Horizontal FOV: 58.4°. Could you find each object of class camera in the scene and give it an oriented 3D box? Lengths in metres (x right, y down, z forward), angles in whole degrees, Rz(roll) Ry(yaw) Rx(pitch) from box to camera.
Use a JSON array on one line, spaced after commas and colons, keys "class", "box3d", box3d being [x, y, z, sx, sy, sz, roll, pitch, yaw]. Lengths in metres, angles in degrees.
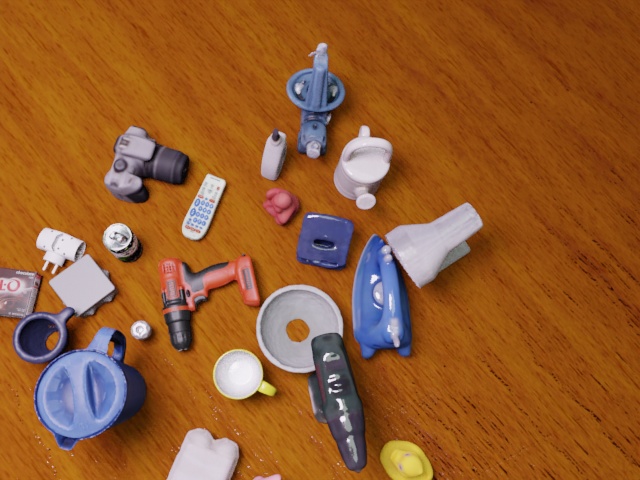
[{"class": "camera", "box3d": [-0.341, -0.147, 1.146, 0.137, 0.100, 0.143, 16, 75, -2]}]

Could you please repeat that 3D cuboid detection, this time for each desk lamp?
[{"class": "desk lamp", "box3d": [0.218, 0.007, 1.114, 0.203, 0.213, 0.118, -31, 81, -13]}]

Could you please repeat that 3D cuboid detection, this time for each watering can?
[{"class": "watering can", "box3d": [0.092, -0.149, 1.149, 0.101, 0.194, 0.173, -19, 79, -11]}]

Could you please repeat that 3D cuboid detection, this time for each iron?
[{"class": "iron", "box3d": [0.127, 0.098, 1.118, 0.118, 0.141, 0.258, -2, 76, -7]}]

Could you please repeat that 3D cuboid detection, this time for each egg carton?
[{"class": "egg carton", "box3d": [-0.215, 0.425, 1.033, 0.107, 0.069, 0.150, 22, 74, -1]}]

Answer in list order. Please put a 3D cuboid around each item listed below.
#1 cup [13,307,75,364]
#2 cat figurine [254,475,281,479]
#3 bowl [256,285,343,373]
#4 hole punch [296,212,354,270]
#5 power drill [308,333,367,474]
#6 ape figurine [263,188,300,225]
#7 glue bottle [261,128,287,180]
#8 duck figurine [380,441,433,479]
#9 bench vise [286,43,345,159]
[{"class": "cup", "box3d": [-0.489, 0.172, 1.051, 0.091, 0.095, 0.118, 42, 75, 5]}, {"class": "cat figurine", "box3d": [-0.118, 0.464, 1.009, 0.128, 0.117, 0.067, -26, 80, -12]}, {"class": "bowl", "box3d": [-0.041, 0.175, 1.114, 0.167, 0.074, 0.167, 2, 76, -6]}, {"class": "hole punch", "box3d": [0.011, 0.004, 1.154, 0.108, 0.091, 0.101, 11, 75, -4]}, {"class": "power drill", "box3d": [0.030, 0.285, 1.025, 0.076, 0.208, 0.229, -12, 77, -9]}, {"class": "ape figurine", "box3d": [-0.077, -0.073, 1.163, 0.076, 0.092, 0.078, -3, 76, -7]}, {"class": "glue bottle", "box3d": [-0.090, -0.183, 1.147, 0.037, 0.173, 0.078, 20, 74, -1]}, {"class": "duck figurine", "box3d": [0.168, 0.421, 1.070, 0.104, 0.086, 0.077, 32, 75, 2]}, {"class": "bench vise", "box3d": [0.004, -0.280, 1.158, 0.121, 0.219, 0.207, -15, 78, -10]}]
